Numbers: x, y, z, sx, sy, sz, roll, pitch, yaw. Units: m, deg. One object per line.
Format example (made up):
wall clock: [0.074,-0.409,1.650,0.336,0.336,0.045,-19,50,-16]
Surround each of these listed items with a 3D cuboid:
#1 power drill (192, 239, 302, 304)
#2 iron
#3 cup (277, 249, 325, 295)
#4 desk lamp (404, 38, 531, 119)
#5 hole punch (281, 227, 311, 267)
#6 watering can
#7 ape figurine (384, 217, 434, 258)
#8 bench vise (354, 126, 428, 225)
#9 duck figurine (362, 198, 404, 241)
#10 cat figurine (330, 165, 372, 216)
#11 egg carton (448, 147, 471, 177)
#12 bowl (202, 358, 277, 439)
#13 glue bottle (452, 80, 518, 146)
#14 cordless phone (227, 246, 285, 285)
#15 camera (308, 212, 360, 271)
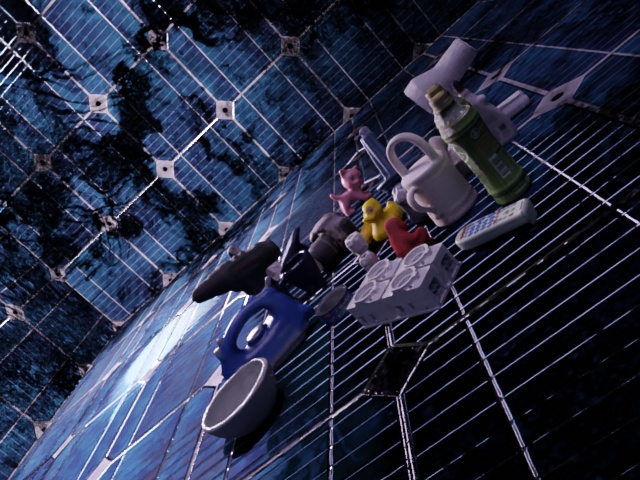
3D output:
power drill: [-0.156,0.121,1.360,0.230,0.208,0.075,-46,15,-8]
iron: [-0.138,0.206,1.207,0.258,0.141,0.118,-48,15,-14]
cup: [-0.041,0.093,1.354,0.118,0.095,0.091,-52,16,-28]
desk lamp: [0.330,-0.337,1.315,0.203,0.214,0.118,-39,15,20]
hole punch: [-0.074,0.032,1.631,0.101,0.091,0.108,-39,15,20]
watering can: [0.207,-0.131,1.106,0.100,0.194,0.173,-35,17,32]
ape figurine: [0.160,-0.006,1.089,0.076,0.092,0.077,-50,15,-21]
bench vise: [0.167,-0.153,1.225,0.121,0.220,0.207,-43,14,3]
duck figurine: [0.137,-0.060,1.319,0.105,0.086,0.077,-52,16,-30]
cat figurine: [0.085,-0.153,1.664,0.128,0.118,0.067,-45,14,-2]
egg carton: [0.291,-0.179,1.267,0.107,0.069,0.150,-41,14,12]
bowl: [-0.133,0.303,1.052,0.167,0.075,0.167,-41,15,13]
glue bottle: [0.330,-0.264,1.186,0.078,0.173,0.037,-37,16,25]
cordless phone: [-0.181,0.068,1.631,0.094,0.185,0.147,-42,14,9]
camera: [0.013,0.005,1.445,0.137,0.101,0.143,-50,15,-23]
